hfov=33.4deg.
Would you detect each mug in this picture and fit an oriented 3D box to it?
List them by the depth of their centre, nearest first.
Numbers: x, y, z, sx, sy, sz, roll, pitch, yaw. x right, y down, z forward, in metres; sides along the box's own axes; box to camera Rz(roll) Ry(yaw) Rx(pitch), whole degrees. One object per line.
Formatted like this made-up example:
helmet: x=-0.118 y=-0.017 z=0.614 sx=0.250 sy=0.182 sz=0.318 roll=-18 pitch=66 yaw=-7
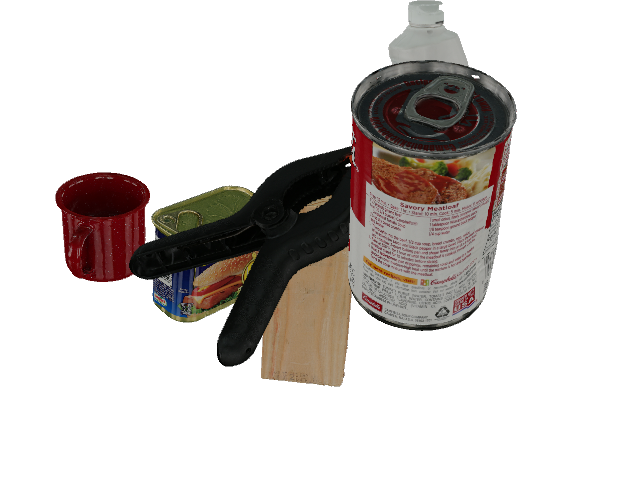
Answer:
mug: x=-0.222 y=-0.005 z=1.073 sx=0.093 sy=0.081 sz=0.117 roll=10 pitch=33 yaw=8

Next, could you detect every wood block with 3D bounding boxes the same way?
wood block: x=-0.010 y=0.040 z=1.123 sx=0.090 sy=0.206 sz=0.090 roll=6 pitch=25 yaw=3

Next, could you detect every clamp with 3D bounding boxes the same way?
clamp: x=-0.026 y=0.004 z=0.663 sx=0.171 sy=0.120 sz=0.039 roll=-33 pitch=-37 yaw=-7

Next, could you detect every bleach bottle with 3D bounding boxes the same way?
bleach bottle: x=0.086 y=-0.088 z=0.966 sx=0.102 sy=0.251 sz=0.068 roll=-13 pitch=23 yaw=-29

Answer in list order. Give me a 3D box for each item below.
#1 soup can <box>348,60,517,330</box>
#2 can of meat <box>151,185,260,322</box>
soup can: x=0.046 y=-0.018 z=0.471 sx=0.068 sy=0.102 sz=0.068 roll=0 pitch=42 yaw=0
can of meat: x=-0.094 y=0.012 z=0.901 sx=0.058 sy=0.084 sz=0.101 roll=32 pitch=38 yaw=33
